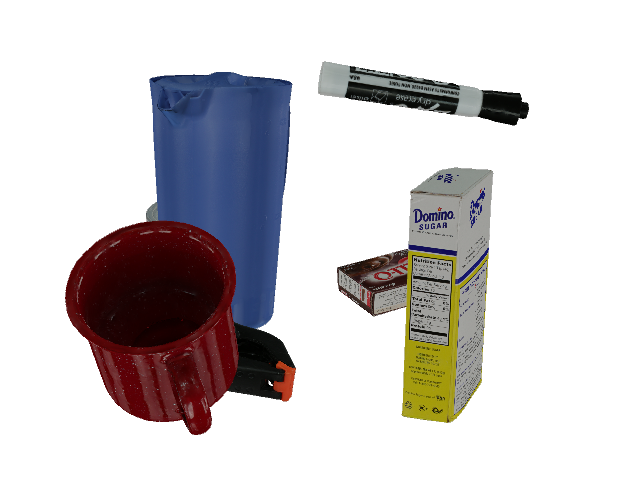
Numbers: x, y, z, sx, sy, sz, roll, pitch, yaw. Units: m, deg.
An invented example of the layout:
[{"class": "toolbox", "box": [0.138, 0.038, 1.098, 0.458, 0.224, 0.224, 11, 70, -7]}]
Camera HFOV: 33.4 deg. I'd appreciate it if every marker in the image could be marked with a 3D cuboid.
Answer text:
[{"class": "marker", "box": [0.059, -0.083, 0.609, 0.121, 0.020, 0.020, 8, -1, -5]}]

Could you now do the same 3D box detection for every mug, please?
[{"class": "mug", "box": [-0.085, 0.058, 0.600, 0.093, 0.117, 0.081, -21, -39, -15]}]

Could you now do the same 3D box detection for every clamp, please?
[{"class": "clamp", "box": [-0.084, 0.084, 0.911, 0.172, 0.039, 0.120, 22, 33, 24]}]

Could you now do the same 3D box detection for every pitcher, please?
[{"class": "pitcher", "box": [-0.090, -0.041, 1.031, 0.149, 0.243, 0.145, -2, 14, -15]}]

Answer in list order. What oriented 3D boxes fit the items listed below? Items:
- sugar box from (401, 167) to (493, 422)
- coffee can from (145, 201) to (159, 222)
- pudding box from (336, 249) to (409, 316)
[{"class": "sugar box", "box": [0.096, 0.039, 0.806, 0.048, 0.176, 0.093, 5, 16, 22]}, {"class": "coffee can", "box": [-0.141, 0.026, 1.239, 0.103, 0.140, 0.103, -5, 25, 2]}, {"class": "pudding box", "box": [0.091, 0.052, 1.365, 0.113, 0.039, 0.090, -16, 26, -25]}]
